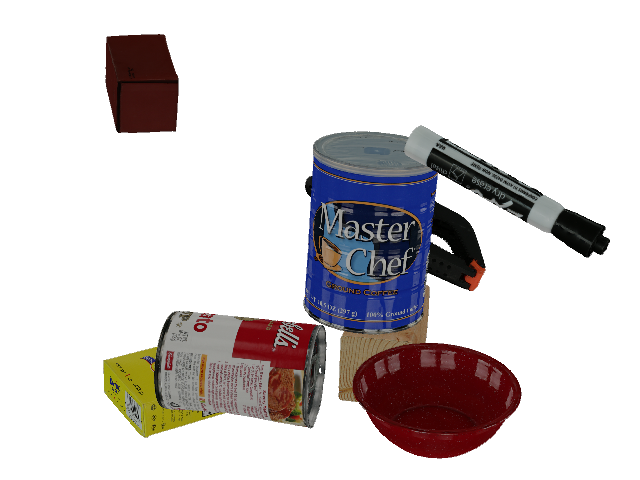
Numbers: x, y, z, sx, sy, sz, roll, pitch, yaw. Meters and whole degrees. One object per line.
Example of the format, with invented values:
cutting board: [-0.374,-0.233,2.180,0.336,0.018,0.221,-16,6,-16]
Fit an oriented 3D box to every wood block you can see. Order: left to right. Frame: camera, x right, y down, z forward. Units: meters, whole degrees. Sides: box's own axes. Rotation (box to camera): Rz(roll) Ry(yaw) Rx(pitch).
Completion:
wood block: [0.087,0.130,1.396,0.091,0.090,0.206,5,19,10]

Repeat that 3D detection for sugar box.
sugar box: [-0.117,0.135,1.067,0.175,0.048,0.093,-15,32,-31]

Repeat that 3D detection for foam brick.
foam brick: [-0.153,-0.135,0.913,0.053,0.051,0.078,-4,41,-16]

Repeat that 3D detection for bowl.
bowl: [0.111,0.162,1.035,0.162,0.055,0.162,-1,25,0]

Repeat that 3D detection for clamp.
clamp: [0.093,-0.023,1.154,0.164,0.036,0.210,-16,52,-31]

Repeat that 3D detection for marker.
marker: [0.099,-0.026,0.572,0.121,0.020,0.020,32,12,21]

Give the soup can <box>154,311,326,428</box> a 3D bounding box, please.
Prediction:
soup can: [-0.052,0.085,0.708,0.102,0.068,0.068,5,1,9]

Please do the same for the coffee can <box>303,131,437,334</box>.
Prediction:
coffee can: [0.041,-0.008,0.874,0.103,0.140,0.103,3,21,-1]
